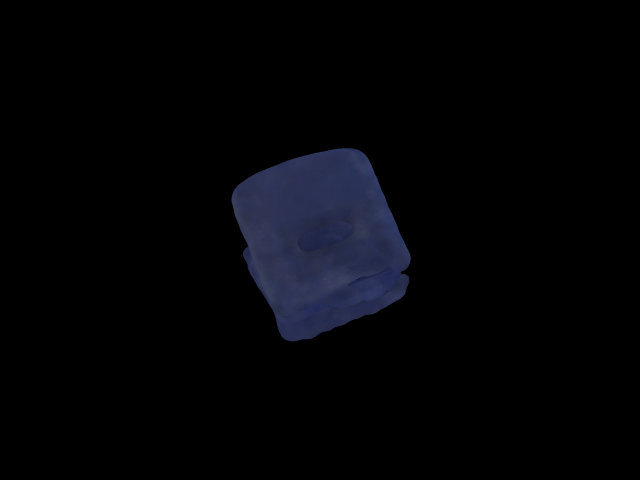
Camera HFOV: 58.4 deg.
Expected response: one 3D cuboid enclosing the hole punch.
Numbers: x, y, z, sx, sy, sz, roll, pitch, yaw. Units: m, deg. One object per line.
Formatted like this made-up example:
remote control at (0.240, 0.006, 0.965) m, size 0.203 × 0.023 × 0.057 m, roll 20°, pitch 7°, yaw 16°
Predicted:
hole punch at (0.004, 0.001, 0.400) m, size 0.109 × 0.091 × 0.101 m, roll -21°, pitch 54°, yaw -15°
